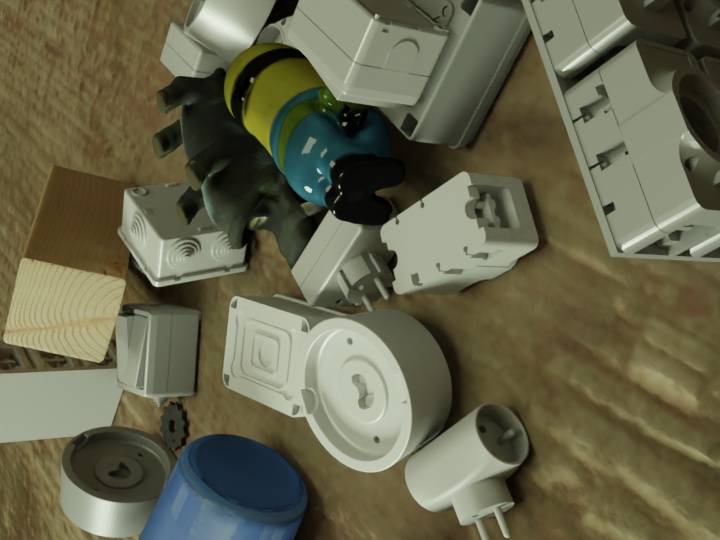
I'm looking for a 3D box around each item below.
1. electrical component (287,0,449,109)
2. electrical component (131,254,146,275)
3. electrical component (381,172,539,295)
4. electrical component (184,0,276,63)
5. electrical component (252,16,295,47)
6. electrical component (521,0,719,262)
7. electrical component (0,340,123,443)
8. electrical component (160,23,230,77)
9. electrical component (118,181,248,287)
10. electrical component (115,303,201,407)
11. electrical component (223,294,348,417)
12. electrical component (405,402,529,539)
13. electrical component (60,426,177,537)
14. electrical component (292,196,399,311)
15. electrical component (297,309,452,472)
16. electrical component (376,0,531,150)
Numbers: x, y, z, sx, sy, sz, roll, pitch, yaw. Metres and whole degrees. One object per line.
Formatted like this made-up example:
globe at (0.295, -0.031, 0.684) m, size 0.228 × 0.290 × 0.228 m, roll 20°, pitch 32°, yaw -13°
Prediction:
electrical component at (-0.001, -0.150, 0.685) m, size 0.096 × 0.062 × 0.061 m, roll 50°, pitch 126°, yaw 39°
electrical component at (-0.183, -0.024, 1.014) m, size 0.062 × 0.048 × 0.048 m, roll -51°, pitch 51°, yaw 28°
electrical component at (0.066, -0.021, 0.694) m, size 0.089 × 0.056 × 0.050 m, roll -33°, pitch 64°, yaw 46°
electrical component at (-0.107, -0.230, 0.879) m, size 0.108 × 0.060 × 0.108 m, roll -52°, pitch 24°, yaw 34°
electrical component at (-0.052, -0.154, 0.855) m, size 0.077 × 0.044 × 0.079 m, roll -20°, pitch 73°, yaw 49°
electrical component at (0.154, -0.102, 0.549) m, size 0.060 × 0.105 × 0.186 m, roll -35°, pitch 62°, yaw 45°
electrical component at (-0.326, 0.119, 1.098) m, size 0.061 × 0.150 × 0.089 m, roll 46°, pitch 123°, yaw 41°
electrical component at (-0.135, -0.204, 0.957) m, size 0.065 × 0.047 × 0.076 m, roll 46°, pitch 123°, yaw 42°
electrical component at (-0.152, -0.036, 0.933) m, size 0.099 × 0.100 × 0.048 m, roll 47°, pitch 137°, yaw 41°
electrical component at (-0.193, 0.081, 1.007) m, size 0.062 × 0.061 × 0.096 m, roll 7°, pitch 94°, yaw 51°
electrical component at (-0.051, 0.065, 0.835) m, size 0.113 × 0.057 × 0.078 m, roll 14°, pitch 99°, yaw 51°
electrical component at (0.074, 0.137, 0.688) m, size 0.077 × 0.043 × 0.079 m, roll -45°, pitch 56°, yaw 40°
electrical component at (-0.231, 0.205, 1.017) m, size 0.108 × 0.108 × 0.060 m, roll 45°, pitch 128°, yaw 42°
electrical component at (0.000, 0.000, 0.782) m, size 0.083 × 0.047 × 0.075 m, roll -56°, pitch 49°, yaw 33°
electrical component at (0.015, 0.078, 0.744) m, size 0.108 × 0.060 × 0.108 m, roll 15°, pitch 112°, yaw 42°
electrical component at (0.048, -0.155, 0.721) m, size 0.108 × 0.056 × 0.108 m, roll 52°, pitch 126°, yaw 39°
